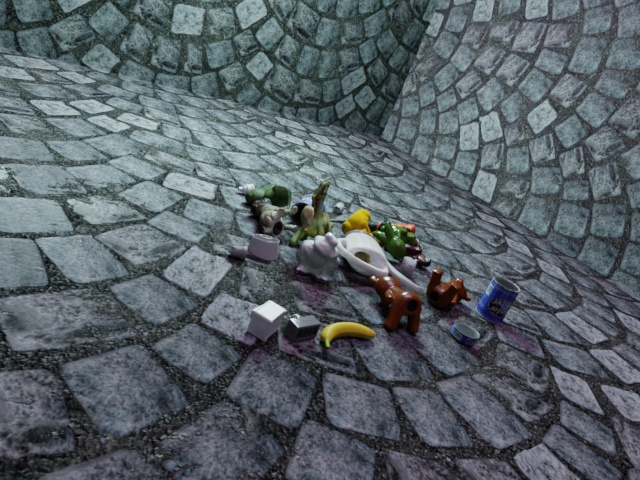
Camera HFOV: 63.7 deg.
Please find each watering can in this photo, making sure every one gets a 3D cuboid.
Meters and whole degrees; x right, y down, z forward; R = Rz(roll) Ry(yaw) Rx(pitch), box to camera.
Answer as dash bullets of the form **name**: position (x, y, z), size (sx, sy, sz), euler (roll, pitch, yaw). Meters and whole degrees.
- **watering can**: position (0.195, 0.074, 1.806), size (0.346, 0.102, 0.228), euler (27, 20, -14)

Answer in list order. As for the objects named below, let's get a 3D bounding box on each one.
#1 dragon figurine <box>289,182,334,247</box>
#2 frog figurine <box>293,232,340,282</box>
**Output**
- **dragon figurine**: position (0.006, -0.092, 1.830), size (0.122, 0.239, 0.416), euler (21, 23, 10)
- **frog figurine**: position (0.000, 0.038, 1.620), size (0.138, 0.157, 0.124), euler (28, 20, 17)
